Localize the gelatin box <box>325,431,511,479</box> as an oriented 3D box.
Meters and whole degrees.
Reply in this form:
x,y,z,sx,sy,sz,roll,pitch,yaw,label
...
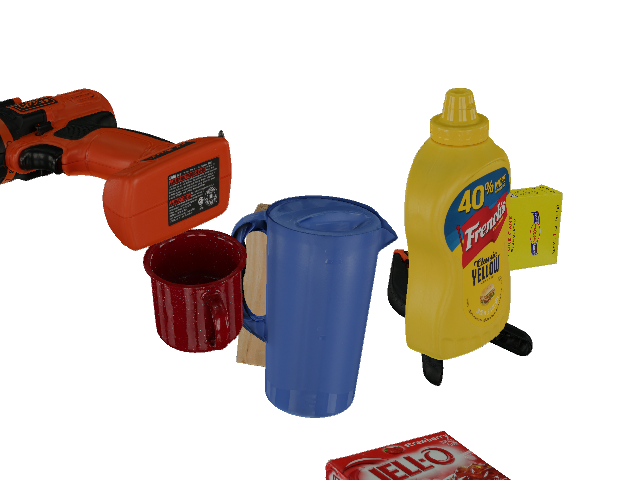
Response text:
x,y,z,sx,sy,sz,roll,pitch,yaw,label
0.057,0.143,0.603,0.089,0.030,0.073,-6,21,-33,gelatin box

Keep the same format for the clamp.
x,y,z,sx,sy,sz,roll,pitch,yaw,label
0.129,0.070,1.062,0.120,0.039,0.171,-3,44,-24,clamp

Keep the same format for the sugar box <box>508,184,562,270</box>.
x,y,z,sx,sy,sz,roll,pitch,yaw,label
0.201,-0.009,1.255,0.175,0.093,0.048,-9,19,-28,sugar box

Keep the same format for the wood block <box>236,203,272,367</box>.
x,y,z,sx,sy,sz,roll,pitch,yaw,label
-0.058,0.064,1.474,0.090,0.206,0.090,8,21,5,wood block

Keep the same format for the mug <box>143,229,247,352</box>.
x,y,z,sx,sy,sz,roll,pitch,yaw,label
-0.107,0.054,0.969,0.093,0.081,0.117,-15,37,-22,mug

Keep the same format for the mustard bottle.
x,y,z,sx,sy,sz,roll,pitch,yaw,label
0.100,-0.016,0.771,0.096,0.192,0.058,-25,32,-39,mustard bottle

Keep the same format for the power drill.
x,y,z,sx,sy,sz,roll,pitch,yaw,label
-0.169,-0.051,0.717,0.188,0.057,0.184,20,32,32,power drill

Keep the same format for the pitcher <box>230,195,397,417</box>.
x,y,z,sx,sy,sz,roll,pitch,yaw,label
-0.015,0.076,1.234,0.149,0.243,0.144,23,27,39,pitcher
